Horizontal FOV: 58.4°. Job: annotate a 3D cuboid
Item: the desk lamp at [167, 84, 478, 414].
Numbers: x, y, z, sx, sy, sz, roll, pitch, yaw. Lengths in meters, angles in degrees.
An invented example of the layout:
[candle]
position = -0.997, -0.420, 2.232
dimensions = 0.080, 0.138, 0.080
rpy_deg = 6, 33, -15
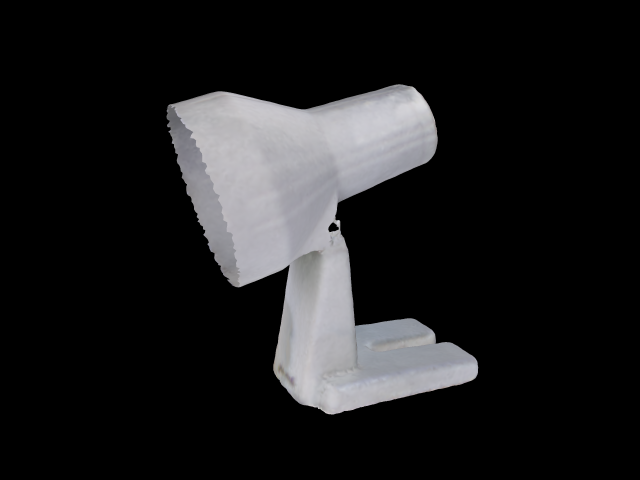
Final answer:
[desk lamp]
position = 0.004, 0.001, 0.400
dimensions = 0.204, 0.214, 0.117
rpy_deg = -6, 15, -22
